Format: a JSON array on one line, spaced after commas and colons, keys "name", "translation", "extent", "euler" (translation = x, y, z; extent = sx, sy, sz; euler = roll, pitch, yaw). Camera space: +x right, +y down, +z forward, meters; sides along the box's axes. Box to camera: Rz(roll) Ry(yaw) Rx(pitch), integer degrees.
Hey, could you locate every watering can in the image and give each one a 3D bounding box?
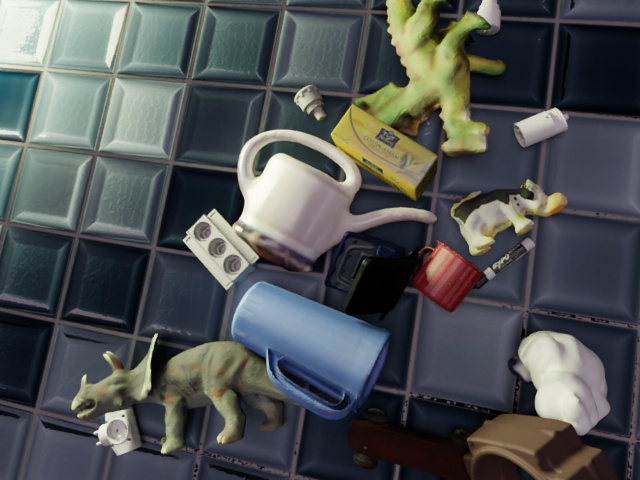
[{"name": "watering can", "translation": [0.003, -0.044, 0.870], "extent": [0.348, 0.104, 0.225], "euler": [29, 88, 5]}]

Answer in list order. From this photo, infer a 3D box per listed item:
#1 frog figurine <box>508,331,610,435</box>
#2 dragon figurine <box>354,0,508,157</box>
[{"name": "frog figurine", "translation": [0.347, 0.196, 0.726], "extent": [0.122, 0.158, 0.138], "euler": [-35, 78, 5]}, {"name": "dragon figurine", "translation": [0.155, -0.299, 0.889], "extent": [0.241, 0.121, 0.415], "euler": [-46, 67, 10]}]
